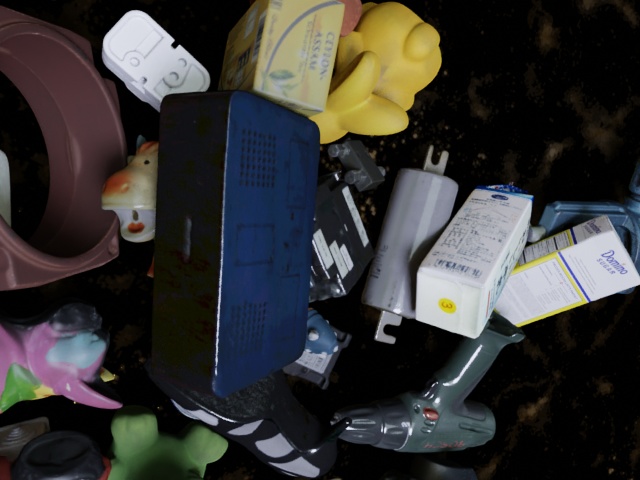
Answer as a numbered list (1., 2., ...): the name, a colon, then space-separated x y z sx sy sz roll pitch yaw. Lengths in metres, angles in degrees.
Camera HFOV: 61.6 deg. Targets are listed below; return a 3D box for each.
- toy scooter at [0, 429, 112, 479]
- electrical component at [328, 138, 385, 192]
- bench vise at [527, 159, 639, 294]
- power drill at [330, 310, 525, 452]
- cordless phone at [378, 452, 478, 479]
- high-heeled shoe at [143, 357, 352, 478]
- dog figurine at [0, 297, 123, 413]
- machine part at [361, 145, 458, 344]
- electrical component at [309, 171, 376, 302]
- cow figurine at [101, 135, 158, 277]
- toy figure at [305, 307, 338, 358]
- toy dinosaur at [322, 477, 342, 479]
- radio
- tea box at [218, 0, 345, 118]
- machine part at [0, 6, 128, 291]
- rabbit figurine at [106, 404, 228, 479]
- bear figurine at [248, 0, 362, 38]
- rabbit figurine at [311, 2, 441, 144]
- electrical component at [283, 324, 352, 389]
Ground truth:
1. toy scooter: -0.272 0.239 0.449 0.184 0.075 0.135 -4 114 -31
2. electrical component: 0.045 -0.088 0.620 0.063 0.021 0.094 59 30 7
3. bench vise: 0.388 -0.028 0.720 0.241 0.129 0.223 0 125 -17
4. power drill: 0.146 0.171 0.657 0.232 0.086 0.207 20 97 -27
5. cordless phone: 0.092 0.331 0.625 0.184 0.147 0.088 -16 90 -27
6. high-heeled shoe: -0.081 0.189 0.568 0.248 0.145 0.086 26 42 -18
7. dog figurine: -0.293 0.129 0.471 0.219 0.109 0.191 22 85 -26
8. machine part: 0.107 0.004 0.644 0.079 0.079 0.243 18 89 -24
9. electrical component: -0.001 -0.002 0.573 0.134 0.058 0.114 -41 111 -58
10. cow figurine: -0.117 -0.022 0.508 0.194 0.086 0.127 21 71 -58
11. toy figure: -0.055 0.086 0.558 0.155 0.064 0.057 7 85 10
12. toy dinosaur: -0.123 0.460 0.577 0.198 0.105 0.471 22 95 -31
13. radio: -0.066 0.000 0.452 0.131 0.073 0.229 -4 100 -59
14. tea box: -0.047 -0.164 0.513 0.068 0.170 0.098 11 92 -22
15. machine part: -0.236 -0.067 0.420 0.087 0.201 0.200 -3 97 13
16. rabbit figurine: -0.162 0.253 0.500 0.121 0.170 0.159 33 81 -22
17. bear figurine: 0.009 -0.308 0.549 0.120 0.132 0.196 33 88 -24
18. rabbit figurine: 0.044 -0.159 0.578 0.173 0.162 0.121 -35 120 2
19. electrical component: -0.032 0.112 0.611 0.119 0.048 0.075 34 81 -24
